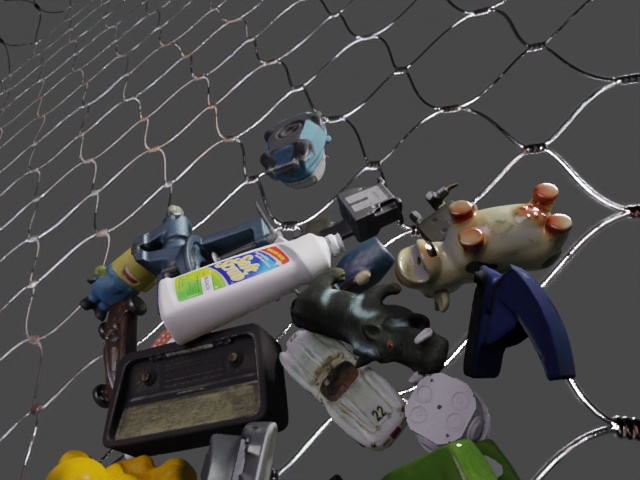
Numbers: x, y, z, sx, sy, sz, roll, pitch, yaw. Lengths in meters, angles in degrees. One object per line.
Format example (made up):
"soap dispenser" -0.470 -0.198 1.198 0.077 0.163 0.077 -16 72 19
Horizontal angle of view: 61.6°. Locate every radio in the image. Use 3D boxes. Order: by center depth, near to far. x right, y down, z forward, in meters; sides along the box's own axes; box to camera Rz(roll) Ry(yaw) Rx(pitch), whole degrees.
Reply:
"radio" -0.160 0.197 0.704 0.230 0.073 0.131 -14 53 13

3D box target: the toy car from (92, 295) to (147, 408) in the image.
"toy car" -0.319 0.172 0.851 0.089 0.053 0.202 -38 37 13

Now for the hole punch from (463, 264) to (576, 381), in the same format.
"hole punch" 0.204 0.085 0.536 0.092 0.142 0.115 1 80 36

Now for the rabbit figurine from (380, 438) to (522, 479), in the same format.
"rabbit figurine" 0.113 0.275 0.453 0.159 0.121 0.170 -30 58 13

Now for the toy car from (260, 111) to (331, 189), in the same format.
"toy car" -0.033 -0.141 0.905 0.109 0.102 0.162 -18 36 19

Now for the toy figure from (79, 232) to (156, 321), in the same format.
"toy figure" -0.342 0.059 0.958 0.180 0.082 0.089 -42 45 -1

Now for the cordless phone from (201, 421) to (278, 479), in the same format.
"cordless phone" -0.040 0.259 0.552 0.184 0.088 0.146 -22 43 37

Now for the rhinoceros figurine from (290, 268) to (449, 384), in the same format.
"rhinoceros figurine" 0.058 0.097 0.626 0.191 0.073 0.112 19 23 25

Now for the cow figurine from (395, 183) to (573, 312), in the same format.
"cow figurine" 0.184 0.015 0.634 0.195 0.127 0.085 -13 47 5

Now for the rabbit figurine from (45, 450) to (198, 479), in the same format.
"rabbit figurine" -0.253 0.295 0.632 0.163 0.173 0.122 4 61 30

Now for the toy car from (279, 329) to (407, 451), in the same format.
"toy car" 0.022 0.167 0.642 0.073 0.056 0.202 -47 44 -9

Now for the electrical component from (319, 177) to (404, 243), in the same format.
"electrical component" 0.054 -0.037 0.782 0.119 0.047 0.075 -20 42 -6

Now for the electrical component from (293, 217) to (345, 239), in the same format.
"electrical component" -0.002 -0.002 0.827 0.094 0.021 0.063 -13 49 23

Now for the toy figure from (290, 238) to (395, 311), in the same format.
"toy figure" 0.030 0.059 0.728 0.154 0.064 0.058 -38 80 6

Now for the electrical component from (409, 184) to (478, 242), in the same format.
"electrical component" 0.170 -0.027 0.718 0.078 0.045 0.102 -30 43 6

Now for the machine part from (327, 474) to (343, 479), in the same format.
"machine part" 0.015 0.312 0.538 0.084 0.039 0.139 -29 42 2

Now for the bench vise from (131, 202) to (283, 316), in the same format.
"bench vise" -0.173 0.018 0.846 0.241 0.128 0.224 -21 43 10
